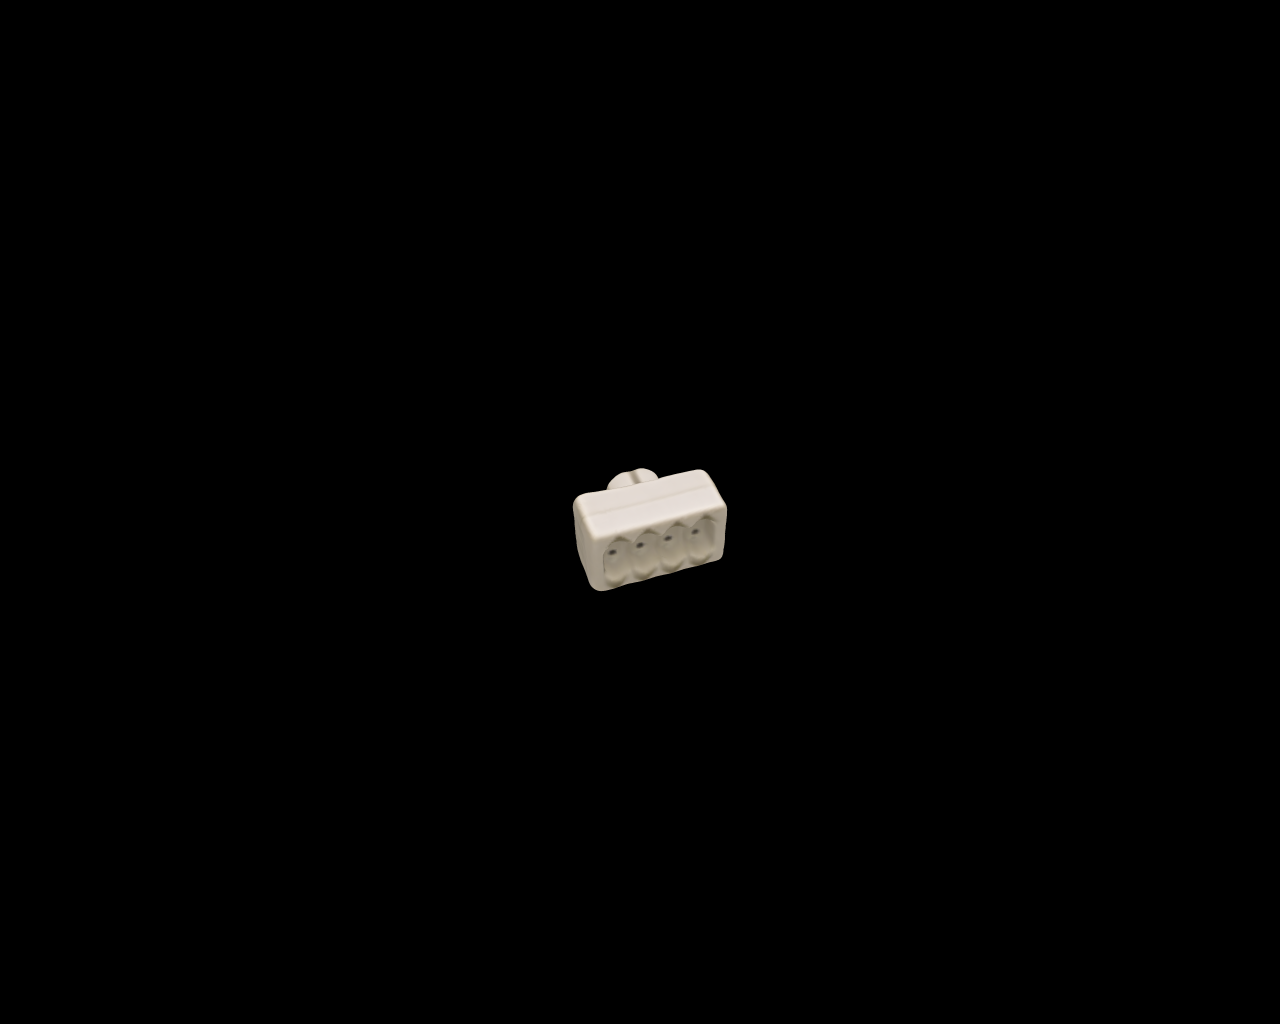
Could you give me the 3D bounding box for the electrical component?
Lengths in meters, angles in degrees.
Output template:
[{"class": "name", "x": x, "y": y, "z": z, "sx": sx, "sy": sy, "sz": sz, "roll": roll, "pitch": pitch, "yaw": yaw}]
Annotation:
[{"class": "electrical component", "x": 0.001, "y": -0.003, "z": 0.650, "sx": 0.083, "sy": 0.047, "sz": 0.076, "roll": -13, "pitch": 47, "yaw": -12}]
